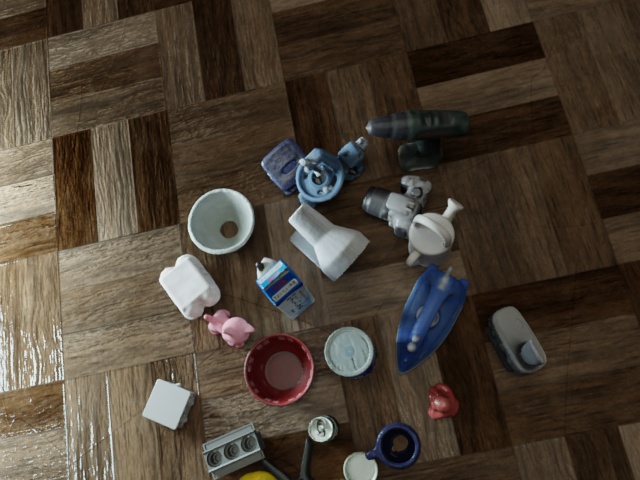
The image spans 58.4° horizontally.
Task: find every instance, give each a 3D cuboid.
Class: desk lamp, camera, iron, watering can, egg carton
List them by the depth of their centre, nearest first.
[{"bbox_3d":[0.232,0.174,1.249,0.118,0.141,0.258,25,79,14],"label":"iron"},{"bbox_3d":[0.250,-0.016,1.273,0.100,0.194,0.173,16,77,12],"label":"watering can"},{"bbox_3d":[0.012,0.005,1.290,0.203,0.214,0.118,40,83,16],"label":"desk lamp"},{"bbox_3d":[0.179,-0.095,1.354,0.136,0.101,0.143,22,78,14],"label":"camera"},{"bbox_3d":[-0.312,0.112,1.381,0.107,0.069,0.150,-41,73,-4],"label":"egg carton"}]

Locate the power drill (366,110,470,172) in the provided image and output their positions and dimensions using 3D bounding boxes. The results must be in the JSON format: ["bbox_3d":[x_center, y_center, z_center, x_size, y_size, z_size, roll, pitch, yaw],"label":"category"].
[{"bbox_3d":[0.226,-0.236,1.332,0.229,0.208,0.075,-9,73,6],"label":"power drill"}]

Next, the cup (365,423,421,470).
[{"bbox_3d":[0.154,0.437,1.209,0.117,0.095,0.091,-21,72,2],"label":"cup"}]

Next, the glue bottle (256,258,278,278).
[{"bbox_3d":[-0.120,0.074,1.310,0.037,0.173,0.078,13,76,12],"label":"glue bottle"}]

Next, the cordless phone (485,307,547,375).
[{"bbox_3d":[0.418,0.204,1.191,0.094,0.185,0.147,-30,72,-1],"label":"cordless phone"}]

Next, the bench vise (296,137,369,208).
[{"bbox_3d":[0.017,-0.185,1.340,0.121,0.220,0.207,31,80,15],"label":"bench vise"}]

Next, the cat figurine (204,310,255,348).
[{"bbox_3d":[-0.209,0.202,1.315,0.127,0.118,0.067,24,79,14],"label":"cat figurine"}]

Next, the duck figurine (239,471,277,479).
[{"bbox_3d":[-0.134,0.539,1.225,0.104,0.086,0.077,10,76,11],"label":"duck figurine"}]

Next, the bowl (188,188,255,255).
[{"bbox_3d":[-0.234,-0.037,1.410,0.167,0.075,0.167,-2,74,7],"label":"bowl"}]

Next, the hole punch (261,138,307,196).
[{"bbox_3d":[-0.075,-0.182,1.420,0.109,0.091,0.101,-41,73,-5],"label":"hole punch"}]

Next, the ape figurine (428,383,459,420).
[{"bbox_3d":[0.260,0.348,1.221,0.076,0.092,0.078,35,82,16],"label":"ape figurine"}]
